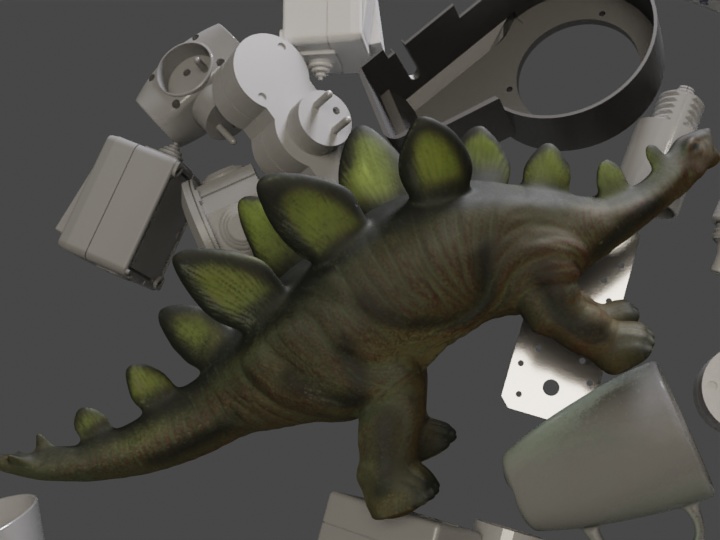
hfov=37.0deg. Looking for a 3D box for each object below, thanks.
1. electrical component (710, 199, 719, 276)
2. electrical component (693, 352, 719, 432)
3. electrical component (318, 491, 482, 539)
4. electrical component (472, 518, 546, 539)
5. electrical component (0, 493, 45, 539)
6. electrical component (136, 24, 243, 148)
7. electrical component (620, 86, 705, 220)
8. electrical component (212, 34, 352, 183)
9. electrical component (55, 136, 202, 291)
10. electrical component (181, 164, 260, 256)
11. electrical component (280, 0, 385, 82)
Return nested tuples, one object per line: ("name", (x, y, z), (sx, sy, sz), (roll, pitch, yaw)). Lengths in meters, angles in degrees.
("electrical component", (0.232, -0.026, 0.658), (0.035, 0.035, 0.061), (23, 86, 13))
("electrical component", (0.248, 0.033, 0.623), (0.052, 0.073, 0.138), (33, 85, 14))
("electrical component", (0.017, 0.178, 0.627), (0.083, 0.047, 0.075), (7, 78, 41))
("electrical component", (0.078, 0.192, 0.633), (0.043, 0.043, 0.081), (14, 81, 12))
("electrical component", (-0.242, 0.179, 0.663), (0.099, 0.099, 0.064), (-19, 82, 5))
("electrical component", (-0.098, -0.114, 0.720), (0.077, 0.044, 0.079), (-43, 60, -1))
("electrical component", (0.190, -0.077, 0.671), (0.043, 0.043, 0.081), (20, 82, 13))
("electrical component", (-0.030, -0.088, 0.671), (0.052, 0.074, 0.138), (-39, 95, -33))
("electrical component", (-0.149, -0.044, 0.710), (0.061, 0.061, 0.096), (22, 83, 13))
("electrical component", (-0.078, -0.027, 0.686), (0.051, 0.080, 0.080), (-24, 76, -2))
("electrical component", (-0.017, -0.172, 0.714), (0.061, 0.061, 0.096), (-2, 78, 9))
